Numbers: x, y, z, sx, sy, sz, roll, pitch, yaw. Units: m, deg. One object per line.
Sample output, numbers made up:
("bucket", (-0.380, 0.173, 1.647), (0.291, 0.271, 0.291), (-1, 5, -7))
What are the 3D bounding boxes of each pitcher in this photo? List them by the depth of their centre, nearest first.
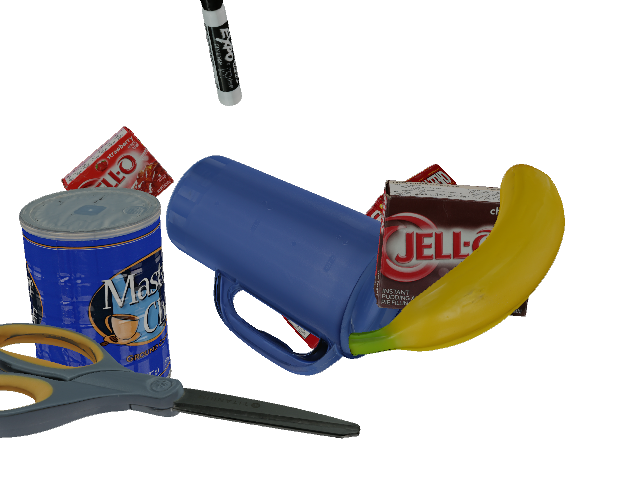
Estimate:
("pitcher", (-0.039, 0.015, 1.053), (0.243, 0.145, 0.149), (27, 28, 27))

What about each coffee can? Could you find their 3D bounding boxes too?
("coffee can", (-0.168, 0.041, 0.809), (0.103, 0.140, 0.103), (-1, 21, 0))

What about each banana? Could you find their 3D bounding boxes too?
("banana", (0.093, 0.005, 0.578), (0.070, 0.037, 0.197), (15, 37, 32))

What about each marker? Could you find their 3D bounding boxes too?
("marker", (-0.076, -0.152, 0.806), (0.020, 0.020, 0.121), (0, -40, 6))

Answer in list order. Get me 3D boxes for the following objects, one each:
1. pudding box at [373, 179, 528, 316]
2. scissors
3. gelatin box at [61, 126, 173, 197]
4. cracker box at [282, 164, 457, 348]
("pudding box", (0.099, 0.005, 0.779), (0.113, 0.090, 0.039), (3, 26, -1))
("scissors", (-0.092, 0.079, 0.497), (0.202, 0.016, 0.096), (15, 28, 27))
("gelatin box", (-0.208, -0.061, 1.097), (0.089, 0.073, 0.030), (-41, 28, -5))
("cracker box", (0.064, 0.016, 1.277), (0.214, 0.072, 0.163), (-49, -9, 33))
